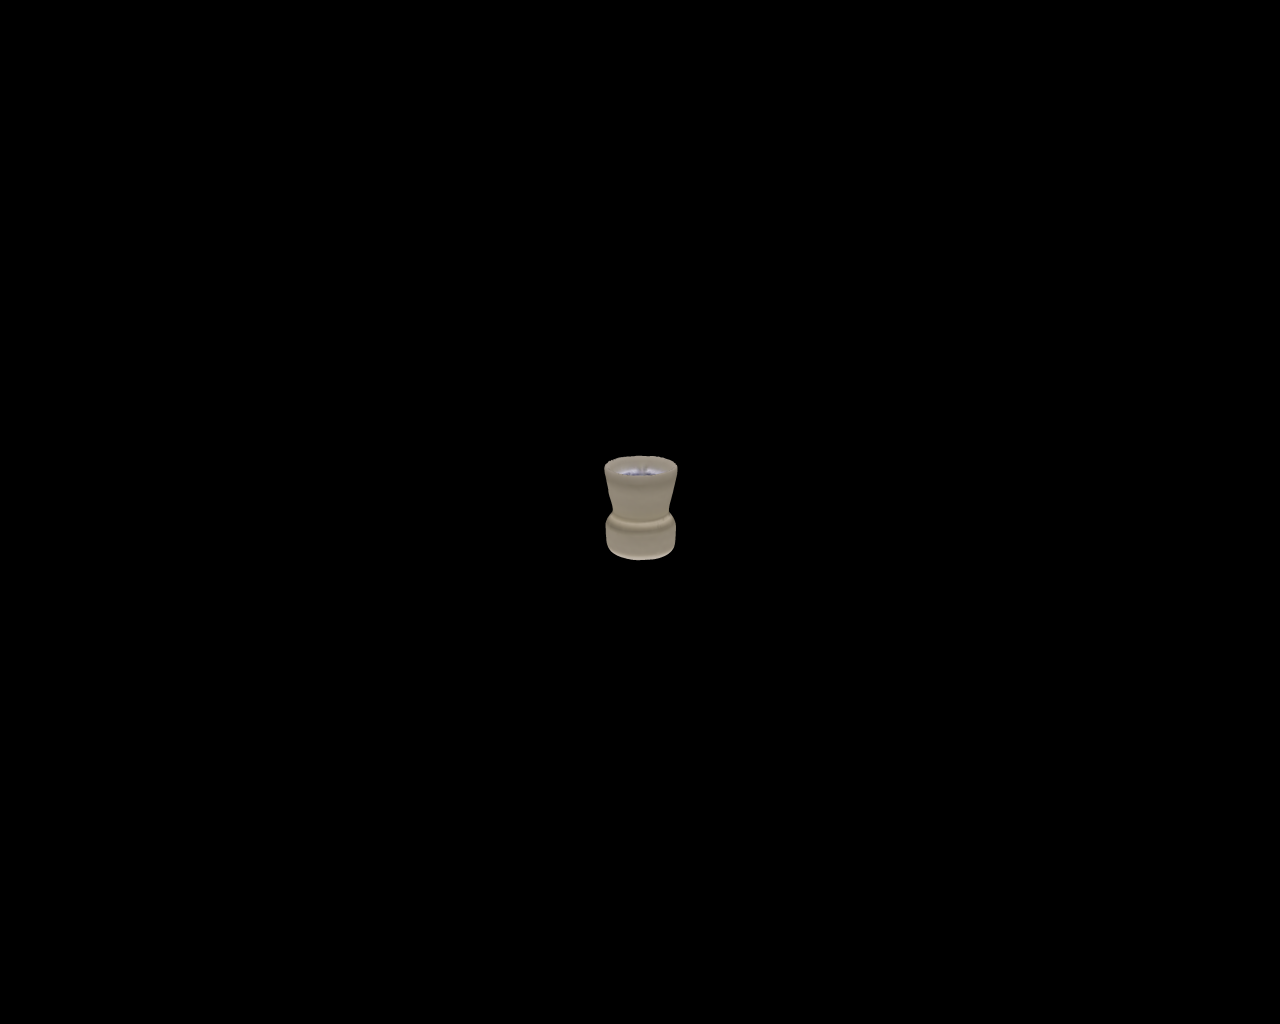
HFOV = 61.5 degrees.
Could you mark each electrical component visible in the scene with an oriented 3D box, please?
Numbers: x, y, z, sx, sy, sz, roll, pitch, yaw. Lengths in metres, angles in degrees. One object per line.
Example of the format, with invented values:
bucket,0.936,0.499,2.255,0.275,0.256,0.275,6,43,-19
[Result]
electrical component,0.001,-0.003,0.650,0.045,0.055,0.045,0,20,0
